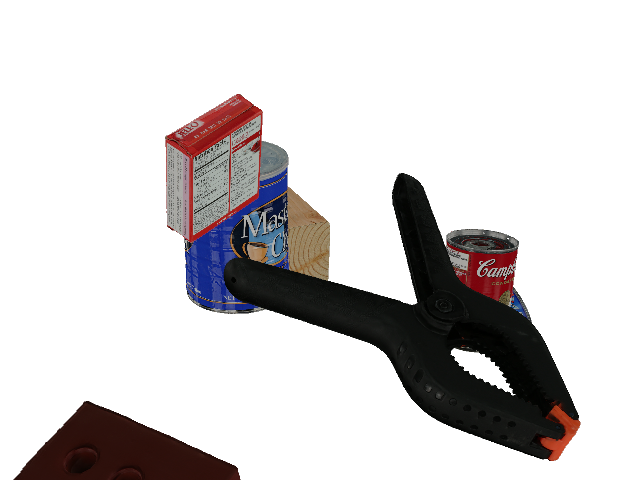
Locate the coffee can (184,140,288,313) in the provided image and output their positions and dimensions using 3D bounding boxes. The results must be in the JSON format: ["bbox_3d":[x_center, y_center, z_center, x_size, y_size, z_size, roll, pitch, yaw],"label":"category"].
[{"bbox_3d":[-0.081,-0.015,1.025,0.103,0.140,0.103,0,25,0],"label":"coffee can"}]

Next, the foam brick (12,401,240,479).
[{"bbox_3d":[-0.075,0.111,0.426,0.078,0.051,0.052,18,44,23],"label":"foam brick"}]

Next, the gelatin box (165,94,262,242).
[{"bbox_3d":[-0.078,-0.053,0.777,0.030,0.089,0.073,34,51,25],"label":"gelatin box"}]

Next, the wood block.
[{"bbox_3d":[-0.071,-0.014,1.354,0.090,0.090,0.206,-9,26,-22],"label":"wood block"}]

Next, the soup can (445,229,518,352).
[{"bbox_3d":[0.148,0.047,1.012,0.068,0.102,0.068,4,17,-1],"label":"soup can"}]

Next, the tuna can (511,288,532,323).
[{"bbox_3d":[0.207,0.079,1.238,0.033,0.086,0.086,-29,5,-9],"label":"tuna can"}]

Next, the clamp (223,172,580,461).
[{"bbox_3d":[0.056,0.050,0.619,0.164,0.036,0.210,-22,56,-33],"label":"clamp"}]
